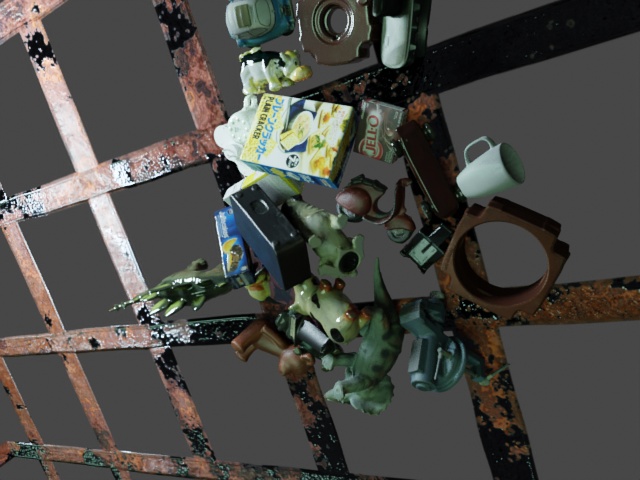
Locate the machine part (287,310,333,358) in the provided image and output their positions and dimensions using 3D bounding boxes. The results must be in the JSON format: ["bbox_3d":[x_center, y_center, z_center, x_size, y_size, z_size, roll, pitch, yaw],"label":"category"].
[{"bbox_3d":[-0.026,0.216,1.214,0.139,0.039,0.084,22,114,43],"label":"machine part"}]

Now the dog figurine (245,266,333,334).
[{"bbox_3d":[-0.054,0.137,1.291,0.191,0.108,0.219,-39,91,34],"label":"dog figurine"}]

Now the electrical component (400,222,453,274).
[{"bbox_3d":[0.229,0.006,1.111,0.075,0.048,0.119,41,123,9],"label":"electrical component"}]

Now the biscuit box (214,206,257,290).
[{"bbox_3d":[-0.203,0.014,1.276,0.059,0.203,0.062,-19,146,1],"label":"biscuit box"}]

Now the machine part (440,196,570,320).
[{"bbox_3d":[0.352,0.033,1.031,0.201,0.087,0.201,27,122,18],"label":"machine part"}]

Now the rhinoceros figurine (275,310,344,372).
[{"bbox_3d":[-0.023,0.239,1.317,0.190,0.112,0.073,35,103,-2],"label":"rhinoceros figurine"}]

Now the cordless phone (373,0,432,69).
[{"bbox_3d":[0.127,-0.371,0.934,0.089,0.184,0.146,12,115,20],"label":"cordless phone"}]

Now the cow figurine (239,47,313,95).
[{"bbox_3d":[-0.094,-0.364,1.131,0.168,0.068,0.098,-4,106,31],"label":"cow figurine"}]

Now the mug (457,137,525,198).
[{"bbox_3d":[0.304,-0.129,0.995,0.107,0.081,0.109,-30,101,42],"label":"mug"}]

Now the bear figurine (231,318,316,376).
[{"bbox_3d":[-0.113,0.295,1.378,0.196,0.132,0.120,40,157,15],"label":"bear figurine"}]

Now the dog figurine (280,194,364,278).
[{"bbox_3d":[0.000,-0.007,1.183,0.191,0.121,0.172,34,148,56],"label":"dog figurine"}]

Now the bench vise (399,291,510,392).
[{"bbox_3d":[0.268,0.228,1.126,0.240,0.224,0.129,31,132,-20],"label":"bench vise"}]

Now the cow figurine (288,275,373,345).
[{"bbox_3d":[0.010,0.145,1.153,0.195,0.085,0.127,45,118,35],"label":"cow figurine"}]

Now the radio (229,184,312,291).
[{"bbox_3d":[-0.110,-0.012,1.159,0.230,0.073,0.131,47,156,36],"label":"radio"}]

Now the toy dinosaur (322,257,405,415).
[{"bbox_3d":[0.124,0.240,1.218,0.131,0.192,0.404,42,114,48],"label":"toy dinosaur"}]

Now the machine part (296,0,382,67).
[{"bbox_3d":[0.034,-0.423,1.043,0.180,0.056,0.179,12,116,26],"label":"machine part"}]

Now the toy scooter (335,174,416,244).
[{"bbox_3d":[0.125,-0.084,1.118,0.184,0.075,0.135,26,119,15],"label":"toy scooter"}]

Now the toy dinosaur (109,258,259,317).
[{"bbox_3d":[-0.350,0.124,1.395,0.472,0.198,0.105,-17,97,32],"label":"toy dinosaur"}]

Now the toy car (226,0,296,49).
[{"bbox_3d":[-0.135,-0.452,1.099,0.162,0.103,0.109,2,112,31],"label":"toy car"}]

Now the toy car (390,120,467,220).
[{"bbox_3d":[0.210,-0.136,1.051,0.089,0.053,0.202,-29,95,6],"label":"toy car"}]
